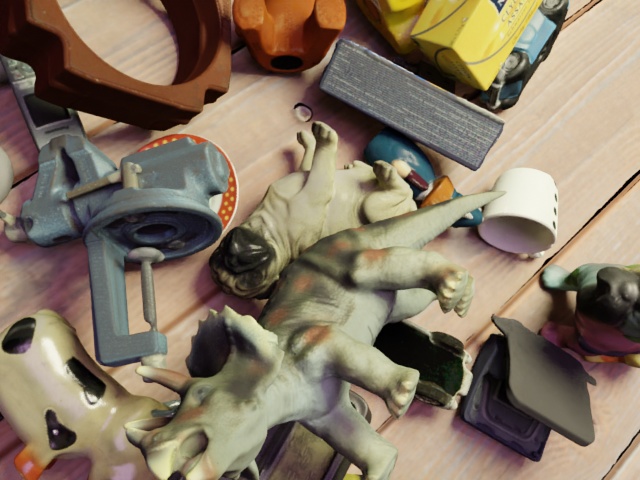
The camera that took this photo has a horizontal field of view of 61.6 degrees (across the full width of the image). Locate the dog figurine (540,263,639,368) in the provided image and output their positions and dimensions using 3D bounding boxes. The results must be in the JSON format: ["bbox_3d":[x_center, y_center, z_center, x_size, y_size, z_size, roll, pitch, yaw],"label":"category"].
[{"bbox_3d":[0.343,0.076,0.561,0.191,0.219,0.108,16,78,-10],"label":"dog figurine"}]

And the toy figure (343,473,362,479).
[{"bbox_3d":[0.082,0.276,0.525,0.180,0.082,0.089,2,58,-6],"label":"toy figure"}]

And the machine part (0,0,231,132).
[{"bbox_3d":[-0.190,-0.219,0.520,0.201,0.087,0.201,8,75,-45],"label":"machine part"}]

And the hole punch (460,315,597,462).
[{"bbox_3d":[0.225,0.167,0.590,0.142,0.092,0.116,30,44,-4],"label":"hole punch"}]

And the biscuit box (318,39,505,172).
[{"bbox_3d":[0.100,-0.152,0.599,0.203,0.059,0.062,29,110,4],"label":"biscuit box"}]

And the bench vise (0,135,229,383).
[{"bbox_3d":[-0.181,0.011,0.478,0.224,0.128,0.240,-12,69,-4],"label":"bench vise"}]

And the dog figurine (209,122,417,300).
[{"bbox_3d":[-0.003,-0.003,0.566,0.172,0.121,0.190,30,87,-3],"label":"dog figurine"}]

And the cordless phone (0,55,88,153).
[{"bbox_3d":[-0.319,-0.154,0.524,0.147,0.089,0.184,-22,97,-18],"label":"cordless phone"}]

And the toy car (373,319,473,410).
[{"bbox_3d":[0.072,0.111,0.571,0.202,0.056,0.073,29,67,-8],"label":"toy car"}]

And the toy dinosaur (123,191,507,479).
[{"bbox_3d":[0.015,0.060,0.463,0.192,0.131,0.405,22,46,20],"label":"toy dinosaur"}]

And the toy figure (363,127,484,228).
[{"bbox_3d":[0.119,-0.065,0.617,0.154,0.058,0.064,44,53,3],"label":"toy figure"}]

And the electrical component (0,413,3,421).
[{"bbox_3d":[-0.334,0.173,0.473,0.094,0.021,0.063,-43,90,-17],"label":"electrical component"}]

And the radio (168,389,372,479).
[{"bbox_3d":[-0.060,0.220,0.481,0.131,0.073,0.229,25,71,21],"label":"radio"}]

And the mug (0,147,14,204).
[{"bbox_3d":[-0.338,-0.084,0.485,0.081,0.107,0.109,-18,85,-18],"label":"mug"}]

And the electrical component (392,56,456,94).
[{"bbox_3d":[0.129,-0.176,0.656,0.102,0.045,0.078,19,46,-12],"label":"electrical component"}]

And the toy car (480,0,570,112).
[{"bbox_3d":[0.233,-0.248,0.673,0.103,0.109,0.161,33,83,19],"label":"toy car"}]

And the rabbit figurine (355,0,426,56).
[{"bbox_3d":[0.122,-0.332,0.641,0.173,0.121,0.162,-35,53,9],"label":"rabbit figurine"}]

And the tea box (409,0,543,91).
[{"bbox_3d":[0.186,-0.266,0.590,0.098,0.068,0.169,21,102,-49],"label":"tea box"}]

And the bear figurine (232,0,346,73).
[{"bbox_3d":[-0.033,-0.294,0.597,0.120,0.132,0.195,2,84,-4],"label":"bear figurine"}]

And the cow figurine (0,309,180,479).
[{"bbox_3d":[-0.211,0.148,0.481,0.127,0.085,0.195,-39,88,-12],"label":"cow figurine"}]
